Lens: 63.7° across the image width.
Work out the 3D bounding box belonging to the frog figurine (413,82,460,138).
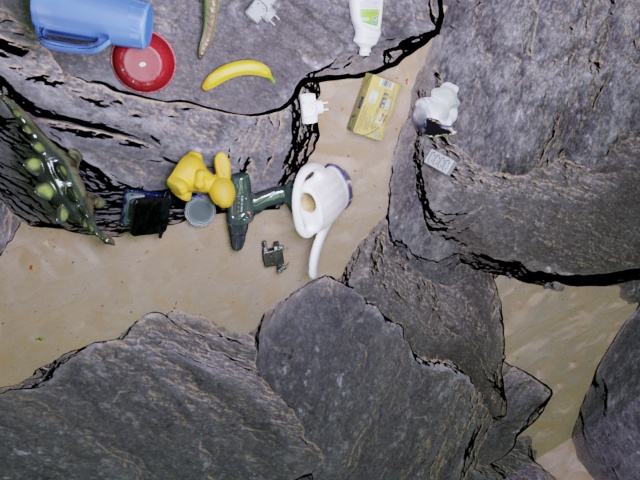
[{"bbox_3d":[0.344,-0.389,1.516,0.137,0.121,0.162,13,71,-12],"label":"frog figurine"}]

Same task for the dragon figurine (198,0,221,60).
[{"bbox_3d":[-0.225,-0.617,1.181,0.122,0.246,0.405,4,107,-22],"label":"dragon figurine"}]

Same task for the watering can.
[{"bbox_3d":[0.004,-0.074,1.479,0.228,0.104,0.340,-40,134,-39],"label":"watering can"}]
